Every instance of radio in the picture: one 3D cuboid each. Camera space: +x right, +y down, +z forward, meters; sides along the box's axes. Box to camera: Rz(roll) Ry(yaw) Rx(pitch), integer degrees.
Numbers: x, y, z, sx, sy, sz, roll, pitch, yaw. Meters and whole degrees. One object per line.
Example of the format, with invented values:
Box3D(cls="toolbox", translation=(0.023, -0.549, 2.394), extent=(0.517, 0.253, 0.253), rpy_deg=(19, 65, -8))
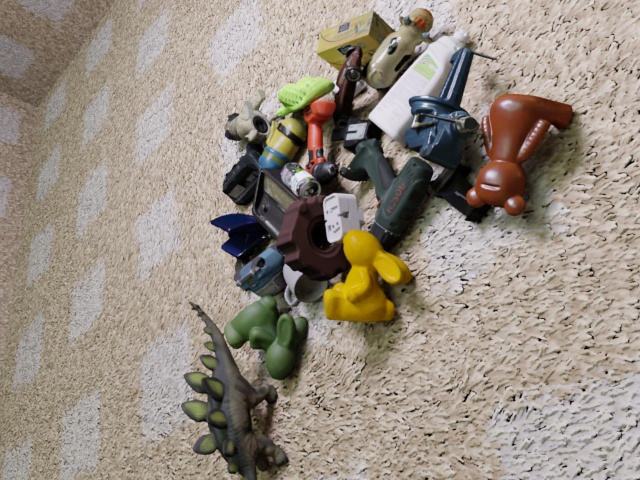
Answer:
Box3D(cls="radio", translation=(-0.076, -0.068, 1.266), extent=(0.230, 0.073, 0.131), rpy_deg=(44, 125, 46))

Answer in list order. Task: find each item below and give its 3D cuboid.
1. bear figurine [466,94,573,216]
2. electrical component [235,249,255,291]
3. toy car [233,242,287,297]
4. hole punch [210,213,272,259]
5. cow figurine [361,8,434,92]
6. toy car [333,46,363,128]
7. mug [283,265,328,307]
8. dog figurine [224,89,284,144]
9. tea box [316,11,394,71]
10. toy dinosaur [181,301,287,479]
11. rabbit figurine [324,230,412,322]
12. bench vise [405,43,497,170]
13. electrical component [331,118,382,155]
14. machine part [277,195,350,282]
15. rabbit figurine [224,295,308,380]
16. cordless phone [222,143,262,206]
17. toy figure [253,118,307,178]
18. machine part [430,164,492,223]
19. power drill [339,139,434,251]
Box3D(cls="bear figurine", translation=(0.330, -0.141, 0.904), extent=(0.120, 0.132, 0.195), rpy_deg=(14, 101, 48))
Box3D(cls="electrical component", translation=(-0.185, 0.069, 1.366), extent=(0.102, 0.045, 0.078), rpy_deg=(-116, 33, -42))
Box3D(cls="toy car", translation=(-0.121, 0.080, 1.245), extent=(0.109, 0.162, 0.103), rpy_deg=(-37, 95, 23))
Box3D(cls="hole punch", translation=(-0.203, -0.028, 1.363), extent=(0.116, 0.092, 0.142), rpy_deg=(-39, 32, -23))
Box3D(cls="cow figurine", translation=(0.167, -0.409, 1.153), extent=(0.195, 0.085, 0.127), rpy_deg=(-50, 11, 17))
Box3D(cls="toy car", translation=(0.060, -0.343, 1.214), extent=(0.202, 0.053, 0.089), rpy_deg=(102, 176, -55))
Box3D(cls="mug", translation=(-0.043, 0.089, 1.194), extent=(0.109, 0.081, 0.107), rpy_deg=(-63, 31, 14))
Box3D(cls="dog figurine", translation=(-0.209, -0.299, 1.480), extent=(0.191, 0.121, 0.172), rpy_deg=(-26, 22, 40))
Box3D(cls="tea box", translation=(0.086, -0.467, 1.279), extent=(0.170, 0.098, 0.068), rpy_deg=(0, 73, 47))
Box3D(cls="toy dinosaur", translation=(-0.190, 0.340, 1.142), extent=(0.105, 0.198, 0.472), rpy_deg=(-40, 51, 22))
Box3D(cls="rabbit figurine", translation=(0.085, 0.066, 1.019), extent=(0.163, 0.122, 0.173), rpy_deg=(-1, 88, 27))
Box3D(cls="bench vise", translation=(0.235, -0.253, 0.989), extent=(0.223, 0.129, 0.240), rpy_deg=(-170, 100, -86))
Box3D(cls="electrical component", translation=(0.083, -0.234, 1.218), extent=(0.119, 0.047, 0.075), rpy_deg=(-1, 72, 45))
Box3D(cls="machine part", translation=(-0.002, -0.003, 1.113), extent=(0.056, 0.179, 0.179), rpy_deg=(-18, 61, 52))
Box3D(cls="rabbit figurine", translation=(-0.099, 0.219, 1.188), extent=(0.159, 0.121, 0.170), rpy_deg=(-42, 66, 15))
Box3D(cls="cordless phone", translation=(-0.210, -0.199, 1.491), extent=(0.146, 0.088, 0.184), rpy_deg=(-44, 36, 24))
Box3D(cls="toy figure", translation=(-0.098, -0.225, 1.375), extent=(0.089, 0.082, 0.180), rpy_deg=(26, 85, 29))
Box3D(cls="machine part", translation=(0.259, -0.088, 0.989), extent=(0.084, 0.039, 0.139), rpy_deg=(-43, 46, 17))
Box3D(cls="power drill", translation=(0.118, -0.094, 1.100), extent=(0.232, 0.086, 0.207), rpy_deg=(-56, 38, 27))
